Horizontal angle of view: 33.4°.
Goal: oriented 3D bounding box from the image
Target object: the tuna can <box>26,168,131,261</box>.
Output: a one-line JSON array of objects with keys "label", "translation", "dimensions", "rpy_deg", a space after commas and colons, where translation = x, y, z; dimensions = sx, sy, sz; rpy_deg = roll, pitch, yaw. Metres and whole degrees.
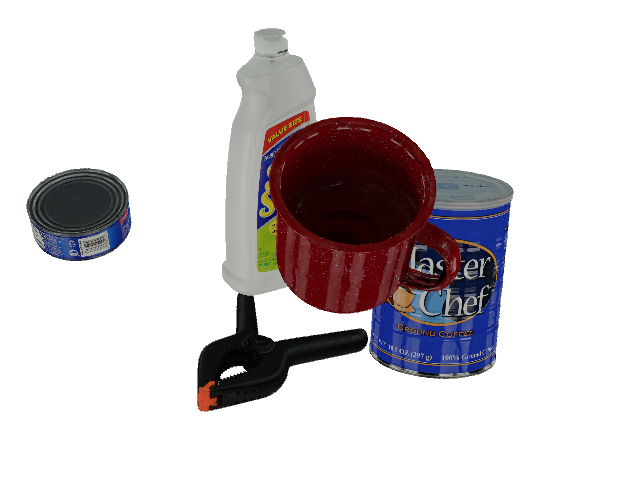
[{"label": "tuna can", "translation": [-0.206, -0.022, 0.918], "dimensions": [0.086, 0.034, 0.086], "rpy_deg": [0, 44, 0]}]

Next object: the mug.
[{"label": "mug", "translation": [0.026, -0.006, 0.617], "dimensions": [0.117, 0.093, 0.081], "rpy_deg": [24, -32, 11]}]

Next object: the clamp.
[{"label": "clamp", "translation": [-0.054, 0.120, 1.124], "dimensions": [0.165, 0.036, 0.209], "rpy_deg": [14, 29, 19]}]

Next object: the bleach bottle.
[{"label": "bleach bottle", "translation": [-0.051, -0.077, 1.032], "dimensions": [0.102, 0.251, 0.068], "rpy_deg": [-15, 29, -26]}]

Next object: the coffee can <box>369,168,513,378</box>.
[{"label": "coffee can", "translation": [0.093, 0.023, 0.835], "dimensions": [0.103, 0.140, 0.103], "rpy_deg": [2, 17, -1]}]
